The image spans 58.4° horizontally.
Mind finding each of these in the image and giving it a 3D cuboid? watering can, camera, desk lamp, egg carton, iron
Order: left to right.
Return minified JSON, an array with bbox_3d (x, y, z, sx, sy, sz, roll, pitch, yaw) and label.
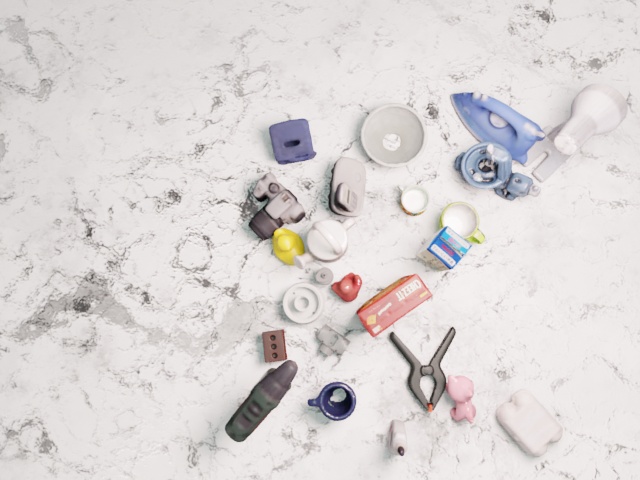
[{"bbox_3d":[-0.126,-0.077,1.442,0.137,0.101,0.143,-44,84,-2],"label":"camera"},{"bbox_3d":[0.014,0.007,1.382,0.101,0.194,0.173,29,86,5],"label":"watering can"},{"bbox_3d":[0.440,-0.307,1.422,0.258,0.141,0.119,36,87,5],"label":"iron"},{"bbox_3d":[0.504,0.443,1.383,0.107,0.069,0.150,-43,84,-2],"label":"egg carton"},{"bbox_3d":[0.605,-0.254,1.374,0.118,0.213,0.203,45,88,6],"label":"desk lamp"}]

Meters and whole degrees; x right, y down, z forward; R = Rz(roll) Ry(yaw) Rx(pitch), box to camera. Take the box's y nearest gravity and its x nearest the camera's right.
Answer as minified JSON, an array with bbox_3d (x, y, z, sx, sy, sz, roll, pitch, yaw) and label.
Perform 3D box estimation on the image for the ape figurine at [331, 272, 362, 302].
[{"bbox_3d":[0.067,0.116,1.420,0.077,0.092,0.076,-1,84,2],"label":"ape figurine"}]

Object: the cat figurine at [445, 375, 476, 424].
[{"bbox_3d":[0.342,0.377,1.372,0.067,0.118,0.128,-15,84,1],"label":"cat figurine"}]

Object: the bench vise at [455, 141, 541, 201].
[{"bbox_3d":[0.439,-0.177,1.370,0.207,0.220,0.121,10,85,3],"label":"bench vise"}]

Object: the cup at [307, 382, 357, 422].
[{"bbox_3d":[0.030,0.387,1.394,0.117,0.095,0.092,-5,84,2],"label":"cup"}]

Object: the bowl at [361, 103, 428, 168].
[{"bbox_3d":[0.187,-0.259,1.461,0.167,0.075,0.167,0,84,2],"label":"bowl"}]

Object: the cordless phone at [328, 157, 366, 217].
[{"bbox_3d":[0.066,-0.137,1.398,0.094,0.185,0.148,3,84,3],"label":"cordless phone"}]

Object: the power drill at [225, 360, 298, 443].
[{"bbox_3d":[-0.125,0.363,1.345,0.075,0.208,0.230,39,87,6],"label":"power drill"}]

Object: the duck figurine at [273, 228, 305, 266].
[{"bbox_3d":[-0.082,0.015,1.439,0.077,0.086,0.104,-32,84,-1],"label":"duck figurine"}]

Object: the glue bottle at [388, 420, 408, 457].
[{"bbox_3d":[0.184,0.476,1.340,0.037,0.173,0.078,6,85,3],"label":"glue bottle"}]

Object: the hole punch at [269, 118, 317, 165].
[{"bbox_3d":[-0.069,-0.250,1.462,0.108,0.091,0.101,-12,84,1],"label":"hole punch"}]
